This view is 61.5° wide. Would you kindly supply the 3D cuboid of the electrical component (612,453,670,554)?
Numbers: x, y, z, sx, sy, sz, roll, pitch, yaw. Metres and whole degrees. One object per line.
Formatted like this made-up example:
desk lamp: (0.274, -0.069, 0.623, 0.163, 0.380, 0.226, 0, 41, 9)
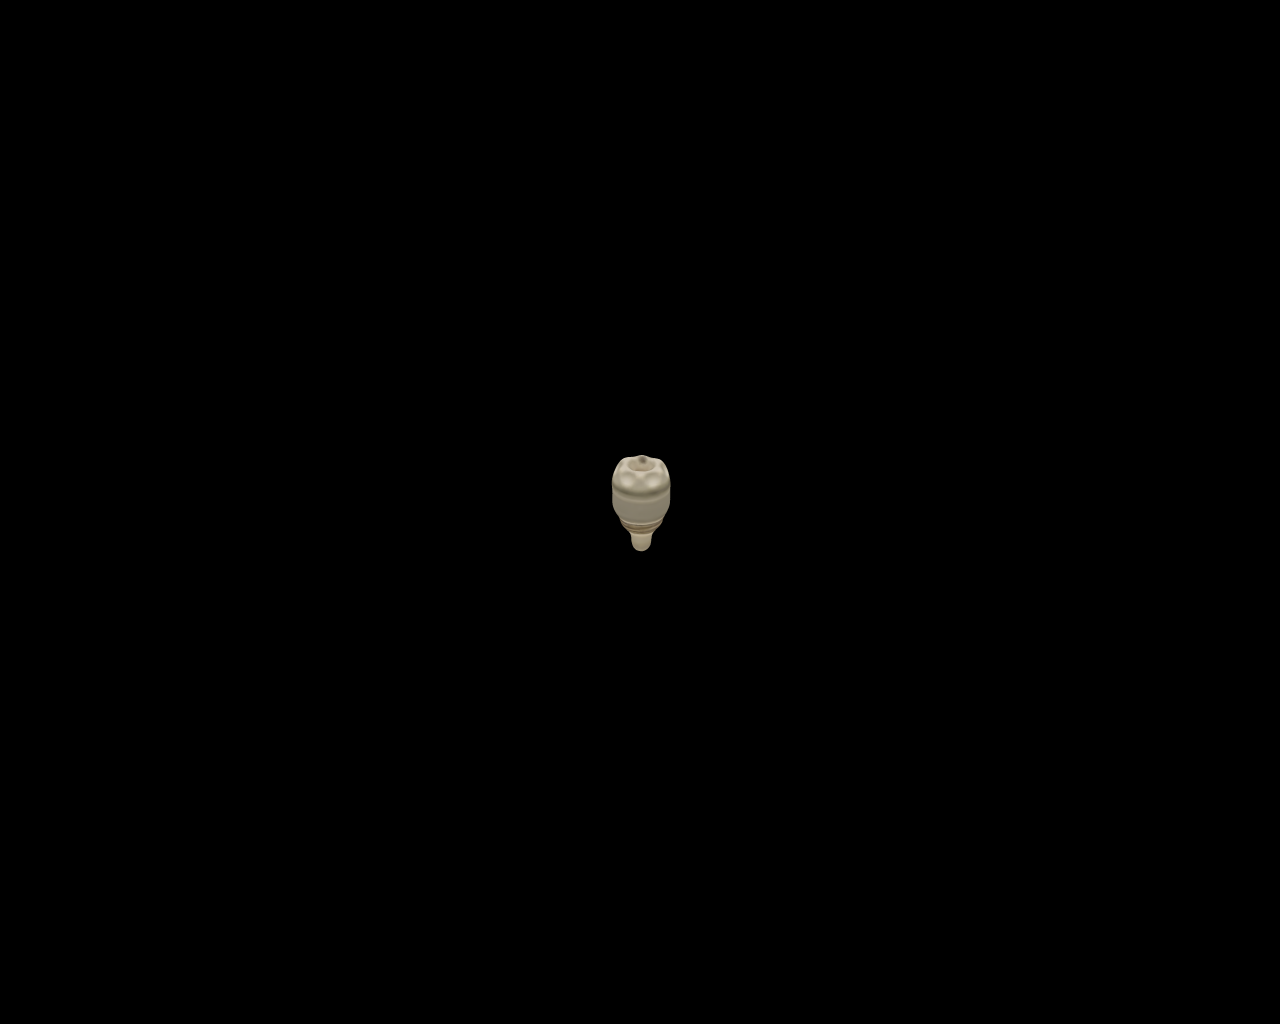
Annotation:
electrical component: (0.001, -0.003, 0.650, 0.035, 0.061, 0.035, 0, 31, 0)
